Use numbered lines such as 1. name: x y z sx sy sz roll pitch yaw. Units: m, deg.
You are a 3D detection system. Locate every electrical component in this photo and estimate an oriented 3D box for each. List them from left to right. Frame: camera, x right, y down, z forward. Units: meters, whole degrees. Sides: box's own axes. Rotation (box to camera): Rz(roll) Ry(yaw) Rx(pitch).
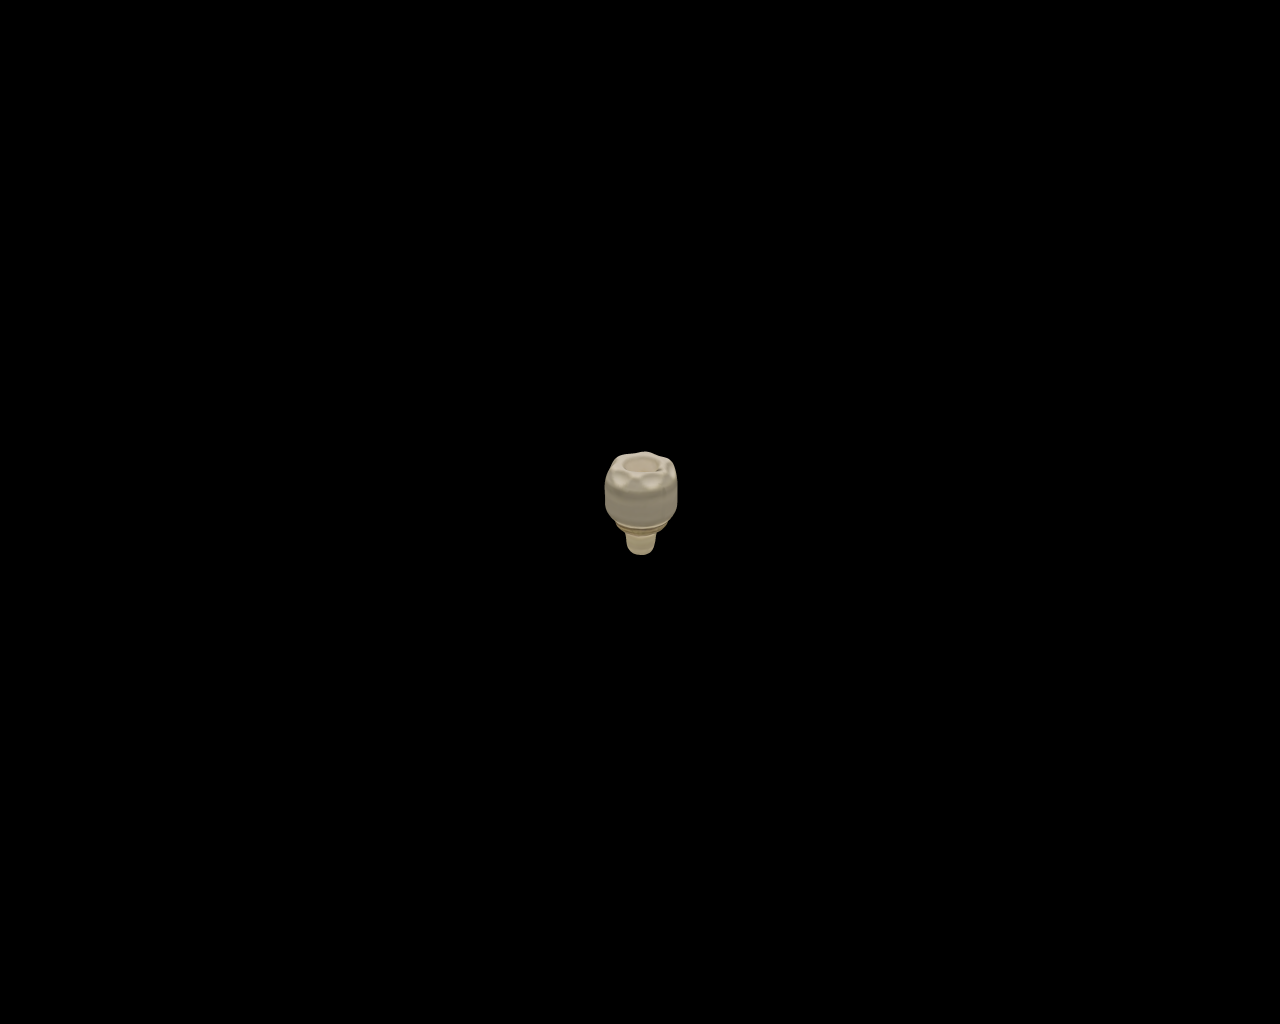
1. electrical component: 0.001 -0.003 0.650 0.043 0.062 0.043 0 27 0
